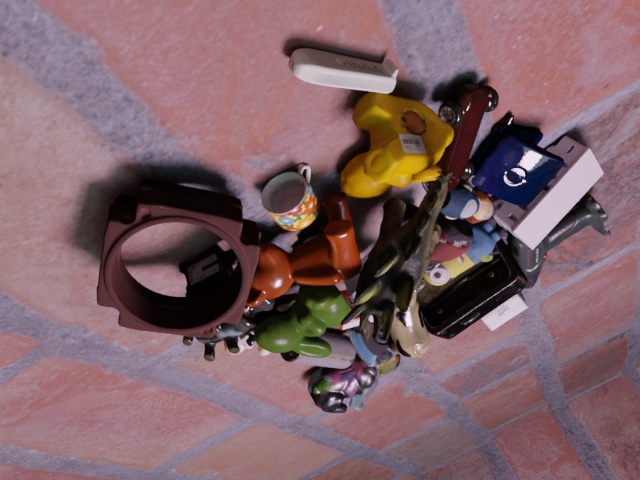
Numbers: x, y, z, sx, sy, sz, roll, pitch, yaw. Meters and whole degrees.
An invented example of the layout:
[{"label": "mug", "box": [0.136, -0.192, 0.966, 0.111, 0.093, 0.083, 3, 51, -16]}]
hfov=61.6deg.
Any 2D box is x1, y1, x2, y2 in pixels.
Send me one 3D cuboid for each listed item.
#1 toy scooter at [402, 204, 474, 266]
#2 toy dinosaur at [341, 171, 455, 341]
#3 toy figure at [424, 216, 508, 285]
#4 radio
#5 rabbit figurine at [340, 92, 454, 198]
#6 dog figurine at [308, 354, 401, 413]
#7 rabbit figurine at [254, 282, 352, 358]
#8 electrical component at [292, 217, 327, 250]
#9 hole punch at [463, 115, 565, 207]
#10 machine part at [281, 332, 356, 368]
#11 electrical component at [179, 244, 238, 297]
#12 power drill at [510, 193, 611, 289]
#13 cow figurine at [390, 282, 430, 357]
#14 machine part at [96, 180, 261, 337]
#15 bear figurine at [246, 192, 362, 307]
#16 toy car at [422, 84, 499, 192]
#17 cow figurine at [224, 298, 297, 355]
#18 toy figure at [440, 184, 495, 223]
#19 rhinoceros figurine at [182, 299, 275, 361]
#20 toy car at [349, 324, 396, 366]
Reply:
[{"label": "toy scooter", "box": [0.183, 0.008, 0.981, 0.184, 0.075, 0.135, 14, 128, -29]}, {"label": "toy dinosaur", "box": [0.119, 0.037, 0.828, 0.105, 0.198, 0.470, 20, 137, 6]}, {"label": "toy figure", "box": [0.280, 0.025, 1.058, 0.180, 0.082, 0.089, -38, 144, 13]}, {"label": "radio", "box": [0.301, 0.097, 1.115, 0.229, 0.131, 0.073, -41, 142, 23]}, {"label": "rabbit figurine", "box": [0.097, -0.122, 0.769, 0.162, 0.122, 0.173, -12, 160, -34]}, {"label": "dog figurine", "box": [0.092, 0.311, 1.293, 0.191, 0.109, 0.219, 9, 129, -32]}, {"label": "rabbit figurine", "box": [-0.035, 0.139, 0.959, 0.170, 0.121, 0.158, -34, 135, -3]}, {"label": "electrical component", "box": [-0.002, -0.003, 0.915, 0.063, 0.021, 0.094, 19, 125, -43]}, {"label": "hole punch", "box": [0.322, -0.123, 0.892, 0.116, 0.092, 0.142, 3, 139, -27]}, {"label": "machine part", "box": [-0.003, 0.234, 1.164, 0.243, 0.079, 0.079, 18, 127, -43]}, {"label": "electrical component", "box": [-0.160, 0.048, 0.850, 0.119, 0.075, 0.047, -29, 142, 2]}, {"label": "power drill", "box": [0.506, 0.001, 1.154, 0.207, 0.086, 0.231, -26, 138, 14]}, {"label": "cow figurine", "box": [0.168, 0.145, 1.080, 0.085, 0.194, 0.127, -20, -171, -15]}, {"label": "machine part", "box": [-0.192, 0.031, 0.736, 0.201, 0.087, 0.200, 10, 117, -18]}, {"label": "bear figurine", "box": [-0.038, 0.020, 0.832, 0.196, 0.120, 0.131, -10, 125, 6]}, {"label": "toy car", "box": [0.207, -0.149, 0.824, 0.089, 0.053, 0.202, -30, 149, -24]}, {"label": "cow figurine", "box": [-0.104, 0.167, 1.031, 0.167, 0.068, 0.098, -15, 137, -18]}, {"label": "toy figure", "box": [0.266, -0.061, 0.962, 0.154, 0.058, 0.064, 8, 146, -38]}, {"label": "rhinoceros figurine", "box": [-0.156, 0.137, 0.936, 0.190, 0.112, 0.073, -31, 116, 32]}, {"label": "toy car", "box": [0.144, 0.206, 1.203, 0.162, 0.109, 0.103, -33, 171, -10]}]
